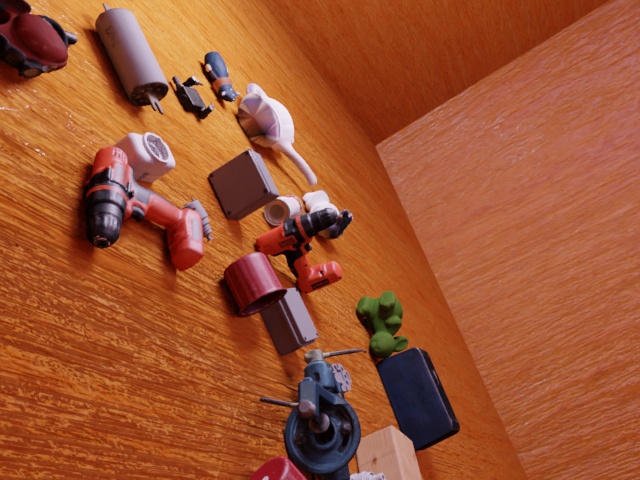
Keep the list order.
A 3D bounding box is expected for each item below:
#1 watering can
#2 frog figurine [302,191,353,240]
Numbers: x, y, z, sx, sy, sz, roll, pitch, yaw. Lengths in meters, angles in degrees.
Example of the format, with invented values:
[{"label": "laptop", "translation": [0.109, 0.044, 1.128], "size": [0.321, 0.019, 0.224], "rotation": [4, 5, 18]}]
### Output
[{"label": "watering can", "translation": [-0.121, -0.302, 1.477], "size": [0.348, 0.103, 0.226], "rotation": [58, 18, -1]}, {"label": "frog figurine", "translation": [0.005, -0.076, 1.511], "size": [0.160, 0.121, 0.138], "rotation": [27, 16, 20]}]
